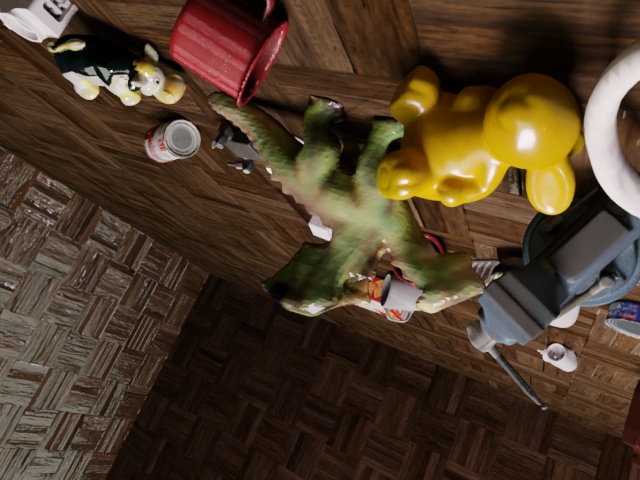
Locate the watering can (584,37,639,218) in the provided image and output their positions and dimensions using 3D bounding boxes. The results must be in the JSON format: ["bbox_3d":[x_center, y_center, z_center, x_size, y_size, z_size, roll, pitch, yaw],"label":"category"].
[{"bbox_3d":[0.318,-0.028,0.350,0.225,0.105,0.342,10,159,45],"label":"watering can"}]

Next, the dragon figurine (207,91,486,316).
[{"bbox_3d":[0.002,-0.031,0.625,0.412,0.245,0.120,18,168,17],"label":"dragon figurine"}]

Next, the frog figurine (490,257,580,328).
[{"bbox_3d":[0.346,0.079,0.794,0.160,0.124,0.135,-9,168,-22],"label":"frog figurine"}]
